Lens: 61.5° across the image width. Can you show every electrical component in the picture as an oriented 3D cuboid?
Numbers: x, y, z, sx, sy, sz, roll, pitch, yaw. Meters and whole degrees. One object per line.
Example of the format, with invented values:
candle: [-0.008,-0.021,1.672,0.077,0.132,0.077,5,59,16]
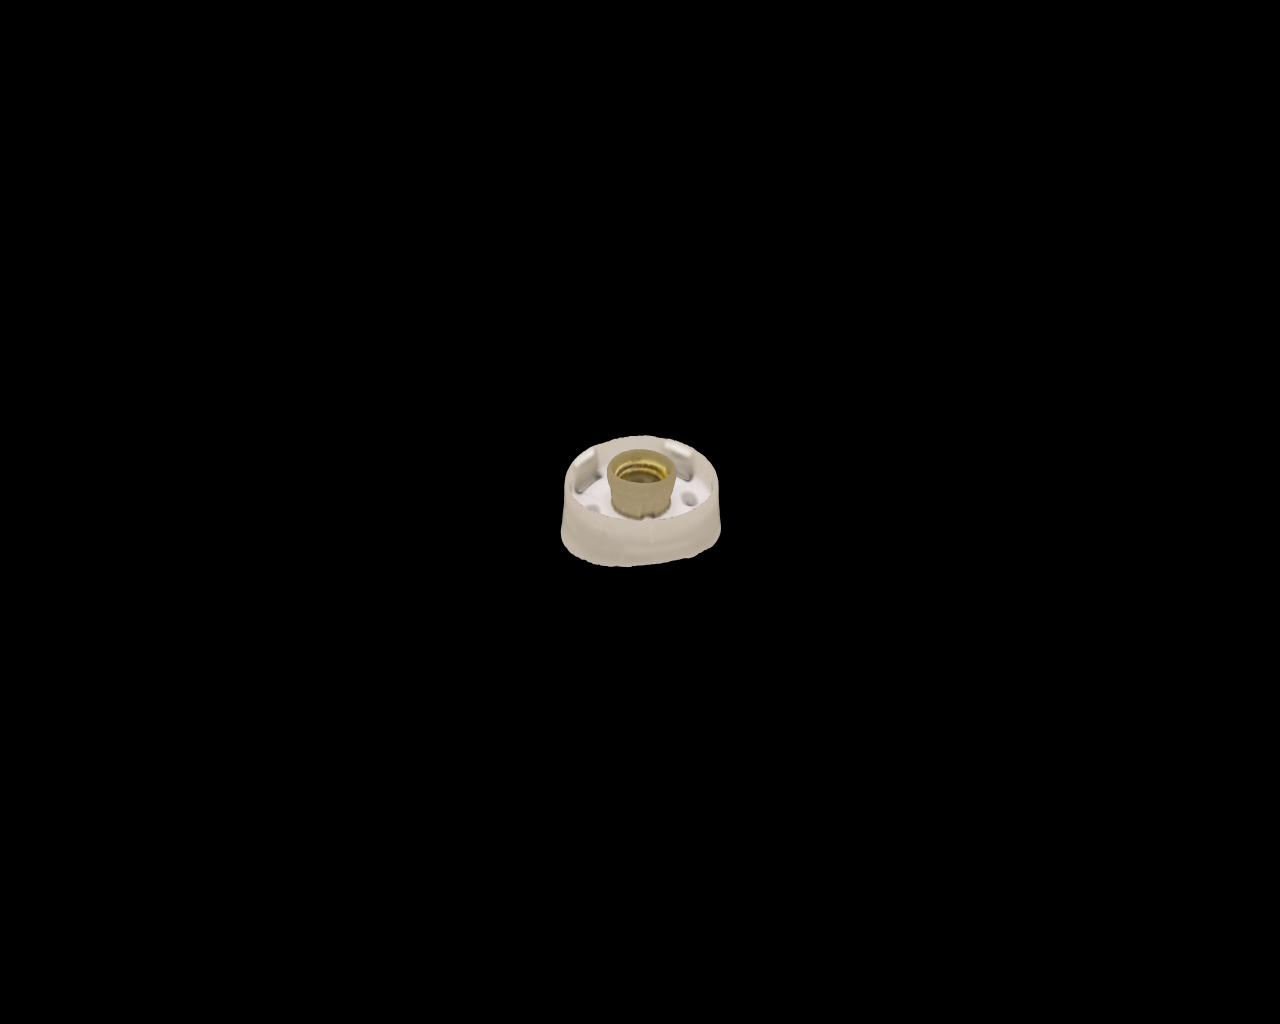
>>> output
electrical component: [0.001,-0.003,0.650,0.099,0.064,0.099,0,38,0]
